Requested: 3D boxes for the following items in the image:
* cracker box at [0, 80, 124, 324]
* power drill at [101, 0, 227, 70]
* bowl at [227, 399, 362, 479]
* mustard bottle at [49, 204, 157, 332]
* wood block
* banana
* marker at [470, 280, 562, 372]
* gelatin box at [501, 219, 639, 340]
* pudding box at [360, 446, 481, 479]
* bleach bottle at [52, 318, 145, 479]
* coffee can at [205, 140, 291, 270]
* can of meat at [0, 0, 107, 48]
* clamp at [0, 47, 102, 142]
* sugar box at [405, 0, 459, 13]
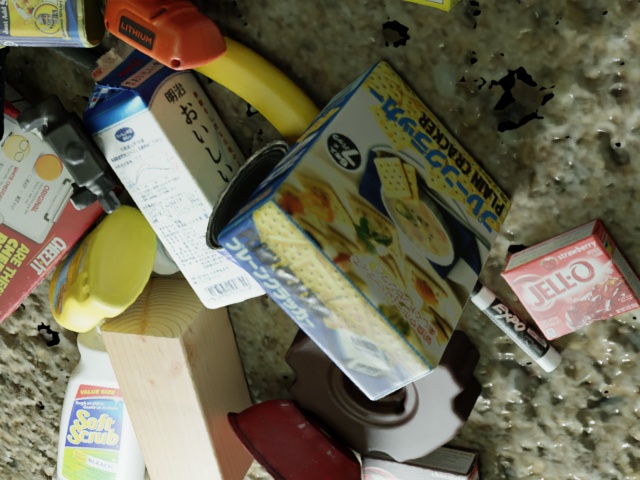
[{"bbox_3d":[-0.312,-0.057,0.968,0.213,0.072,0.164,43,100,-7],"label":"cracker box"},{"bbox_3d":[-0.105,-0.223,0.768,0.185,0.057,0.188,35,135,36],"label":"power drill"},{"bbox_3d":[-0.012,0.202,1.011,0.162,0.162,0.055,43,90,-7],"label":"bowl"},{"bbox_3d":[-0.212,0.036,0.997,0.058,0.096,0.192,21,157,-22],"label":"mustard bottle"},{"bbox_3d":[-0.131,0.148,1.047,0.090,0.090,0.206,3,124,24],"label":"wood block"},{"bbox_3d":[-0.047,-0.111,0.862,0.197,0.037,0.070,45,127,-9],"label":"banana"},{"bbox_3d":[0.155,0.065,0.899,0.121,0.020,0.020,42,129,-6],"label":"marker"},{"bbox_3d":[0.200,0.033,0.848,0.089,0.030,0.073,-26,108,36],"label":"gelatin box"},{"bbox_3d":[0.100,0.240,1.033,0.114,0.039,0.090,4,124,24],"label":"pudding box"},{"bbox_3d":[-0.231,0.172,1.130,0.103,0.068,0.251,18,126,12],"label":"bleach bottle"},{"bbox_3d":[-0.006,0.001,0.853,0.140,0.102,0.103,36,132,-25],"label":"coffee can"},{"bbox_3d":[-0.216,-0.201,0.834,0.084,0.057,0.102,3,110,10],"label":"can of meat"},{"bbox_3d":[-0.255,-0.181,0.898,0.120,0.039,0.171,-22,100,-8],"label":"clamp"},{"bbox_3d":[0.020,-0.226,0.747,0.176,0.048,0.093,19,129,17],"label":"sugar box"}]
